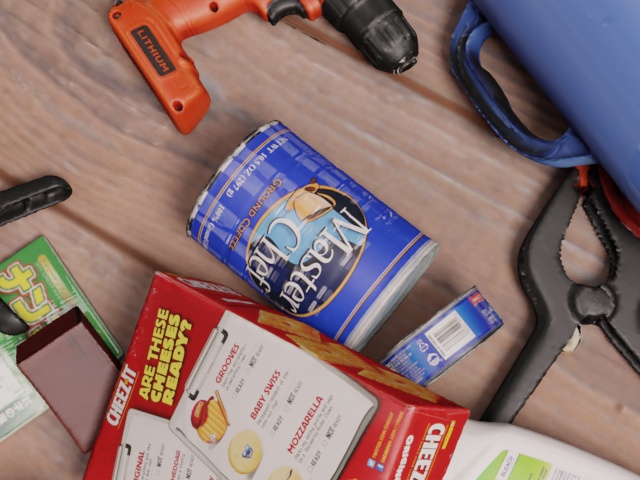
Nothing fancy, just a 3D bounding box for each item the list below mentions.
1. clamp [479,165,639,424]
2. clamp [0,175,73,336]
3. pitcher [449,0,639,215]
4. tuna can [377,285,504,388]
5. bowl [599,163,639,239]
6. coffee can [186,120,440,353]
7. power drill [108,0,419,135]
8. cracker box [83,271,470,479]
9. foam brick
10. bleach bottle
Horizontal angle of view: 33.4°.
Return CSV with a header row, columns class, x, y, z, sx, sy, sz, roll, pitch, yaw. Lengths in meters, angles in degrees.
class,x,y,z,sx,sy,sz,roll,pitch,yaw
clamp,0.196,0.052,0.736,0.164,0.036,0.210,6,76,2
clamp,-0.263,-0.007,0.767,0.171,0.039,0.120,17,63,11
pitcher,0.194,-0.116,0.695,0.145,0.149,0.243,-17,58,-14
tuna can,0.081,0.070,0.714,0.086,0.086,0.034,-37,81,-5
bowl,0.273,-0.038,0.725,0.162,0.055,0.162,-7,57,11
coffee can,-0.005,0.001,0.723,0.140,0.103,0.103,38,82,10
power drill,-0.044,-0.159,0.783,0.187,0.057,0.184,-34,75,-7
cracker box,-0.036,0.132,0.641,0.214,0.072,0.164,23,95,39
foam brick,-0.162,0.093,0.723,0.053,0.051,0.078,-35,105,-9
bleach bottle,0.134,0.161,0.673,0.250,0.068,0.102,30,76,-5
